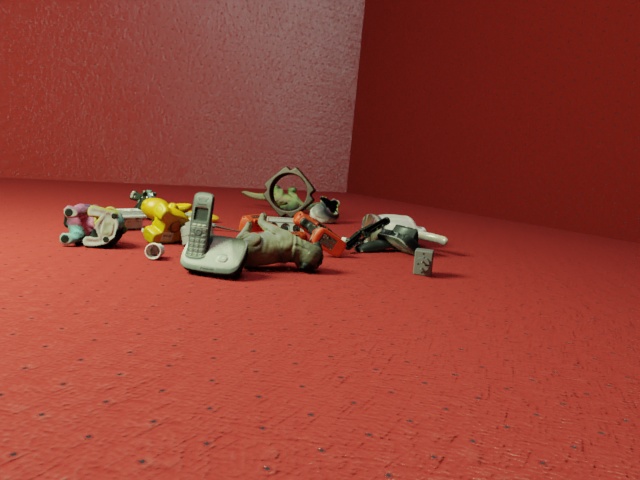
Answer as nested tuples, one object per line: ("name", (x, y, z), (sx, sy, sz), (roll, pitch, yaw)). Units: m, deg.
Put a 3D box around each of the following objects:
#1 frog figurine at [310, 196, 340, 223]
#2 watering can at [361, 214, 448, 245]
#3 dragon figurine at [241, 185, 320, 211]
("frog figurine", (0.007, -0.115, 2.288), (0.138, 0.124, 0.157), (-14, -17, -44))
("watering can", (0.283, -0.032, 1.824), (0.224, 0.103, 0.350), (1, 9, -19))
("dragon figurine", (-0.185, -0.187, 2.558), (0.410, 0.120, 0.246), (3, 17, -10))
